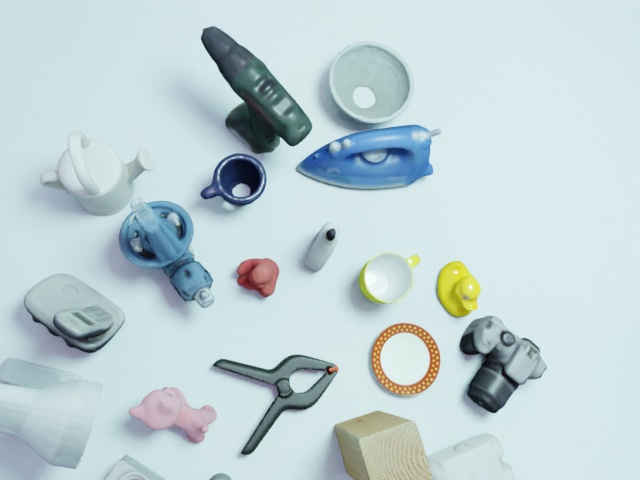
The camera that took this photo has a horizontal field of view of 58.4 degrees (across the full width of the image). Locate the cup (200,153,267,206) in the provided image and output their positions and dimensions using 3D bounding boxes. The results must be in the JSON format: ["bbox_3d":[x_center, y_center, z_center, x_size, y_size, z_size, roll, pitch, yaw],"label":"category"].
[{"bbox_3d":[-0.154,-0.091,1.015,0.118,0.095,0.091,-26,83,-13],"label":"cup"}]

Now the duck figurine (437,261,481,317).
[{"bbox_3d":[0.263,0.086,1.049,0.077,0.086,0.104,-8,79,-10],"label":"duck figurine"}]

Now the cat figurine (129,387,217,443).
[{"bbox_3d":[-0.232,0.278,0.913,0.128,0.117,0.067,26,75,-3],"label":"cat figurine"}]

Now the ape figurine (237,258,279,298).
[{"bbox_3d":[-0.103,0.061,0.993,0.076,0.092,0.078,-28,84,-13],"label":"ape figurine"}]

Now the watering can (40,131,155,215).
[{"bbox_3d":[-0.364,-0.116,0.935,0.173,0.194,0.101,-33,85,-14],"label":"watering can"}]

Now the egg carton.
[{"bbox_3d":[0.257,0.404,0.990,0.150,0.069,0.107,-20,82,-12],"label":"egg carton"}]

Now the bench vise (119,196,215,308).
[{"bbox_3d":[-0.234,0.007,0.917,0.207,0.219,0.121,35,75,0],"label":"bench vise"}]

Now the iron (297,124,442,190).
[{"bbox_3d":[0.091,-0.163,1.045,0.258,0.141,0.118,-8,79,-11],"label":"iron"}]

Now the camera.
[{"bbox_3d":[0.315,0.227,1.020,0.143,0.100,0.137,40,75,1],"label":"camera"}]

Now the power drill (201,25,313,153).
[{"bbox_3d":[-0.115,-0.239,0.994,0.229,0.208,0.076,42,75,1],"label":"power drill"}]

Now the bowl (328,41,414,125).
[{"bbox_3d":[0.093,-0.291,1.107,0.167,0.074,0.167,2,78,-9],"label":"bowl"}]

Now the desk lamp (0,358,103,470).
[{"bbox_3d":[-0.414,0.249,0.841,0.203,0.213,0.118,16,76,-5],"label":"desk lamp"}]

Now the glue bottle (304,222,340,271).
[{"bbox_3d":[0.009,0.004,0.981,0.037,0.173,0.078,23,76,-3],"label":"glue bottle"}]

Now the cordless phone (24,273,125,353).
[{"bbox_3d":[-0.392,0.109,0.888,0.147,0.185,0.094,32,75,-1],"label":"cordless phone"}]
